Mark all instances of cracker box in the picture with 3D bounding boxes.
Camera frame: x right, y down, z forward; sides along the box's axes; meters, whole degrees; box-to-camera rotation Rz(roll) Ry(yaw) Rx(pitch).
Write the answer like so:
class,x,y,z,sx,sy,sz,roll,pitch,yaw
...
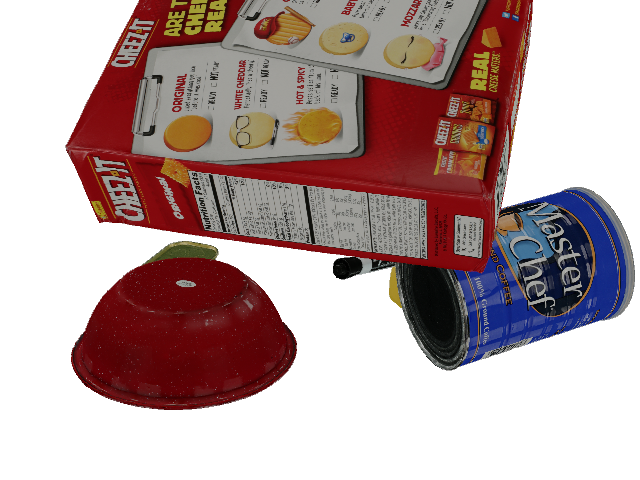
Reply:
class,x,y,z,sx,sy,sz,roll,pitch,yaw
cracker box,-0.003,-0.075,0.575,0.214,0.164,0.072,7,-37,13

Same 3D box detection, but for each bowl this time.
class,x,y,z,sx,sy,sz,roll,pitch,yaw
bowl,-0.097,0.055,0.759,0.162,0.055,0.162,1,23,-1

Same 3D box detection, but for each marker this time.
class,x,y,z,sx,sy,sz,roll,pitch,yaw
marker,0.049,0.018,0.957,0.020,0.020,0.120,0,6,36

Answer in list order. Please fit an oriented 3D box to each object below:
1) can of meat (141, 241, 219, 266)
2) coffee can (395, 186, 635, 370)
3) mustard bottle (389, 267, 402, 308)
class,x,y,z,sx,sy,sz,roll,pitch,yaw
can of meat,-0.139,0.060,1.039,0.057,0.084,0.102,9,27,21
coffee can,0.140,0.026,0.779,0.140,0.103,0.103,-15,5,-19
mustard bottle,0.129,-0.021,1.162,0.096,0.192,0.058,-3,19,-19
